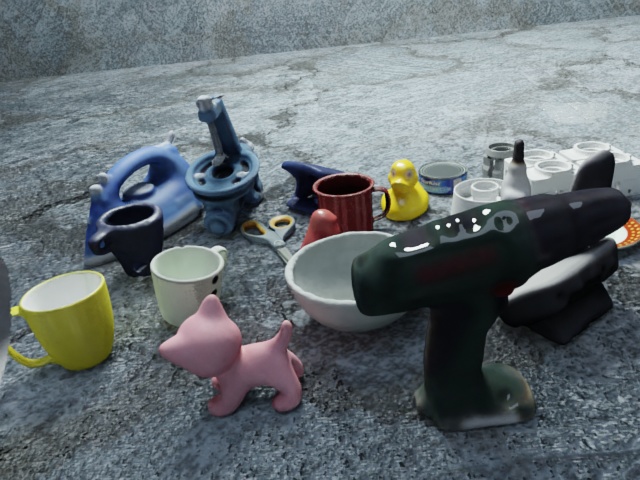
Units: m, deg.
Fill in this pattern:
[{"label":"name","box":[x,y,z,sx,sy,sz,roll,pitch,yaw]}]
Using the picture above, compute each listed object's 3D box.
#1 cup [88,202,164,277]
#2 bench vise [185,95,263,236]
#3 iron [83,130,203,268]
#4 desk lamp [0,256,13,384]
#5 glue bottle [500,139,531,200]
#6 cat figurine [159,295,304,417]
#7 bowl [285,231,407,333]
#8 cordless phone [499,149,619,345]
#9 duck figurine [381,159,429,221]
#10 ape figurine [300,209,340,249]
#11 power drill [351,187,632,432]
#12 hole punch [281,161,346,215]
[{"label":"cup","box":[-0.267,0.011,0.807,0.091,0.095,0.118,9,31,27]},{"label":"bench vise","box":[-0.163,-0.142,0.943,0.121,0.220,0.207,-9,28,-5]},{"label":"iron","box":[-0.299,-0.076,0.930,0.118,0.142,0.259,8,31,26]},{"label":"desk lamp","box":[-0.351,0.121,0.485,0.203,0.214,0.117,-12,28,-10]},{"label":"glue bottle","box":[0.244,-0.042,0.717,0.037,0.173,0.078,3,29,17]},{"label":"cat figurine","box":[-0.084,0.108,0.558,0.128,0.118,0.067,-7,27,-1]},{"label":"bowl","box":[0.045,0.058,0.674,0.167,0.075,0.167,-5,27,3]},{"label":"cordless phone","box":[0.260,0.003,0.615,0.148,0.185,0.093,-28,34,-35]},{"label":"duck figurine","box":[0.136,-0.089,0.925,0.077,0.086,0.105,4,29,20]},{"label":"ape figurine","box":[0.007,0.003,0.769,0.076,0.092,0.078,4,29,20]},{"label":"power drill","box":[0.145,0.061,0.501,0.229,0.209,0.075,-7,27,-2]},{"label":"hole punch","box":[-0.001,-0.100,0.969,0.108,0.091,0.101,19,37,39]}]
